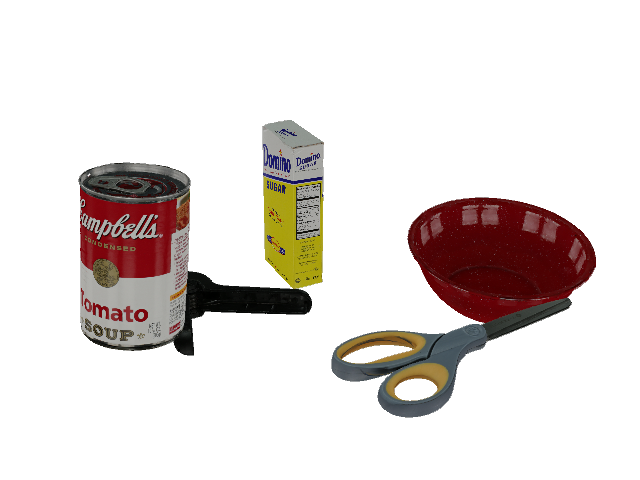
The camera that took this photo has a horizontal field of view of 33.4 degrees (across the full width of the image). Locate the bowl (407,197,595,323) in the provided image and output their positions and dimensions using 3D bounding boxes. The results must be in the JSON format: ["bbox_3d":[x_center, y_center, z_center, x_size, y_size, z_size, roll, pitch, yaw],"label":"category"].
[{"bbox_3d":[0.154,0.025,0.932,0.162,0.055,0.162,2,33,-2],"label":"bowl"}]

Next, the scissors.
[{"bbox_3d":[0.109,0.081,0.757,0.201,0.016,0.096,-8,32,-14],"label":"scissors"}]

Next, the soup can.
[{"bbox_3d":[-0.118,0.009,0.671,0.068,0.102,0.068,4,22,-2],"label":"soup can"}]

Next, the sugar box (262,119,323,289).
[{"bbox_3d":[-0.033,-0.042,1.242,0.048,0.176,0.093,-13,27,-22],"label":"sugar box"}]

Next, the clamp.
[{"bbox_3d":[-0.137,0.064,1.076,0.210,0.036,0.164,12,20,36],"label":"clamp"}]
